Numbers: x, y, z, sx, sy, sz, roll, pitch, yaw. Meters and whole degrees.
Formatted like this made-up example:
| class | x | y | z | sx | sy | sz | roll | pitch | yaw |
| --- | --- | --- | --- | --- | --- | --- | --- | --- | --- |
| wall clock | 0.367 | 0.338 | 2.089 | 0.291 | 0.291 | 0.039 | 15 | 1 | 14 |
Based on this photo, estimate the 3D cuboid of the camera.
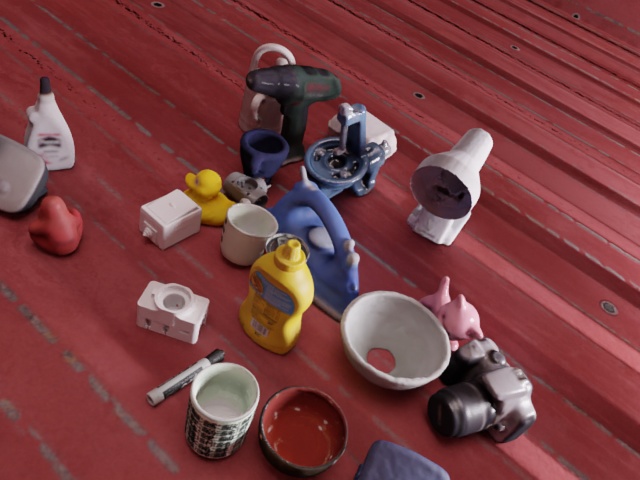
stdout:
| class | x | y | z | sx | sy | sz | roll | pitch | yaw |
| --- | --- | --- | --- | --- | --- | --- | --- | --- | --- |
| camera | 0.221 | 0.216 | 0.820 | 0.137 | 0.101 | 0.143 | -7 | 48 | -26 |

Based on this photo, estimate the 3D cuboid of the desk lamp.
| class | x | y | z | sx | sy | sz | roll | pitch | yaw |
| --- | --- | --- | --- | --- | --- | --- | --- | --- | --- |
| desk lamp | 0.241 | -0.096 | 1.071 | 0.117 | 0.213 | 0.204 | 32 | 43 | 13 |

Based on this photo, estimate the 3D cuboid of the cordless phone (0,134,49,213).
| class | x | y | z | sx | sy | sz | roll | pitch | yaw |
| --- | --- | --- | --- | --- | --- | --- | --- | --- | --- |
| cordless phone | -0.492 | -0.142 | 0.868 | 0.147 | 0.185 | 0.094 | 23 | 42 | 4 |

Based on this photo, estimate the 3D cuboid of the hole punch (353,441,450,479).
| class | x | y | z | sx | sy | sz | roll | pitch | yaw |
| --- | --- | --- | --- | --- | --- | --- | --- | --- | --- |
| hole punch | 0.090 | 0.311 | 0.680 | 0.108 | 0.091 | 0.101 | 24 | 42 | 5 |

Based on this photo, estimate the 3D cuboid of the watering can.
| class | x | y | z | sx | sy | sz | roll | pitch | yaw |
| --- | --- | --- | --- | --- | --- | --- | --- | --- | --- |
| watering can | -0.106 | -0.321 | 1.192 | 0.101 | 0.194 | 0.172 | 6 | 44 | -14 |

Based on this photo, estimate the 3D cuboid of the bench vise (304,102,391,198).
| class | x | y | z | sx | sy | sz | roll | pitch | yaw |
| --- | --- | --- | --- | --- | --- | --- | --- | --- | --- |
| bench vise | 0.054 | -0.178 | 1.083 | 0.121 | 0.220 | 0.208 | 33 | 44 | 14 |

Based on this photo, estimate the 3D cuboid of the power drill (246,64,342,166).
| class | x | y | z | sx | sy | sz | roll | pitch | yaw |
| --- | --- | --- | --- | --- | --- | --- | --- | --- | --- |
| power drill | -0.063 | -0.250 | 1.123 | 0.230 | 0.208 | 0.075 | -25 | 58 | -38 |

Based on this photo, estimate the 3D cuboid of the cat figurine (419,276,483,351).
| class | x | y | z | sx | sy | sz | roll | pitch | yaw |
| --- | --- | --- | --- | --- | --- | --- | --- | --- | --- |
| cat figurine | 0.207 | 0.117 | 0.907 | 0.067 | 0.118 | 0.127 | 6 | 44 | -14 |

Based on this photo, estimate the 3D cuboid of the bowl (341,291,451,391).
| class | x | y | z | sx | sy | sz | roll | pitch | yaw |
| --- | --- | --- | --- | --- | --- | --- | --- | --- | --- |
| bowl | 0.104 | 0.161 | 0.855 | 0.167 | 0.075 | 0.167 | 11 | 43 | -10 |

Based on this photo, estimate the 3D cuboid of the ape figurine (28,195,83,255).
| class | x | y | z | sx | sy | sz | roll | pitch | yaw |
| --- | --- | --- | --- | --- | --- | --- | --- | --- | --- |
| ape figurine | -0.394 | -0.029 | 0.855 | 0.078 | 0.092 | 0.076 | -12 | 50 | -30 |

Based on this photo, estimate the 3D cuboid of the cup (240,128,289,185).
| class | x | y | z | sx | sy | sz | roll | pitch | yaw |
| --- | --- | --- | --- | --- | --- | --- | --- | --- | --- |
| cup | -0.113 | -0.140 | 1.074 | 0.091 | 0.095 | 0.118 | 17 | 42 | -2 |

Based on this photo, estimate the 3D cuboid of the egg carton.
| class | x | y | z | sx | sy | sz | roll | pitch | yaw |
| --- | --- | --- | --- | --- | --- | --- | --- | --- | --- |
| egg carton | 0.094 | -0.229 | 1.263 | 0.150 | 0.069 | 0.107 | 40 | 46 | 21 |

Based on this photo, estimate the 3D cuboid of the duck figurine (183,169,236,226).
| class | x | y | z | sx | sy | sz | roll | pitch | yaw |
| --- | --- | --- | --- | --- | --- | --- | --- | --- | --- |
| duck figurine | -0.190 | -0.080 | 0.988 | 0.104 | 0.086 | 0.077 | 22 | 42 | 3 |

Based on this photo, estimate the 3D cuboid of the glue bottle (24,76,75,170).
| class | x | y | z | sx | sy | sz | roll | pitch | yaw |
| --- | --- | --- | --- | --- | --- | --- | --- | --- | --- |
| glue bottle | -0.449 | -0.192 | 0.944 | 0.078 | 0.173 | 0.037 | -11 | 50 | -29 |

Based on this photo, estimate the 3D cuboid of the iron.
| class | x | y | z | sx | sy | sz | roll | pitch | yaw |
| --- | --- | --- | --- | --- | --- | --- | --- | --- | --- |
| iron | 0.009 | 0.003 | 0.934 | 0.119 | 0.141 | 0.257 | -14 | 52 | -31 |
